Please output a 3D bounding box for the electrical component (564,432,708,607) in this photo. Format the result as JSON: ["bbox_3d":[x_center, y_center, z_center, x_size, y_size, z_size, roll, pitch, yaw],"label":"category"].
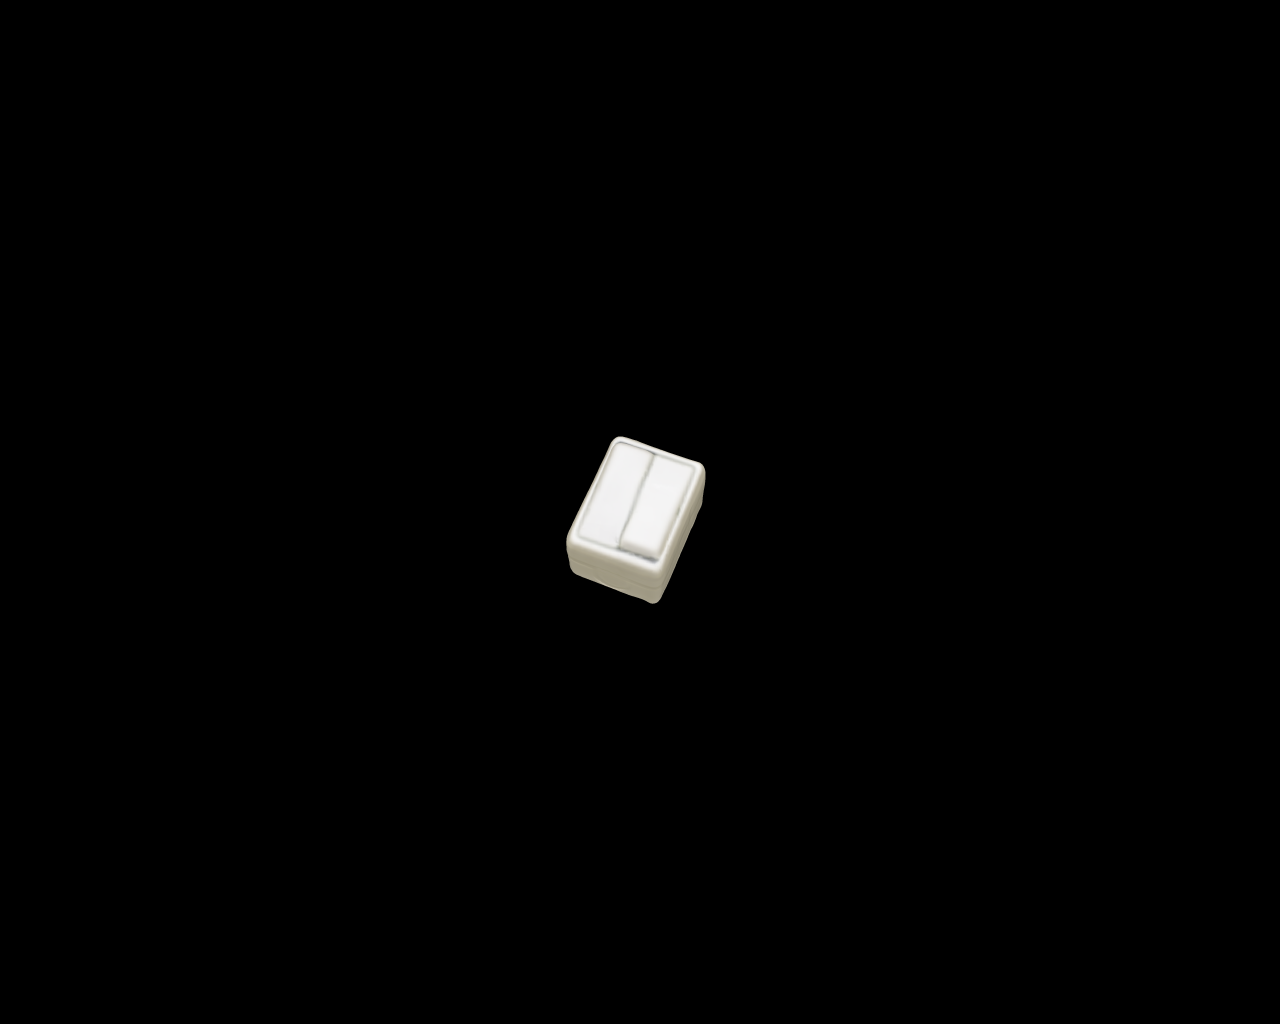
[{"bbox_3d":[0.001,-0.003,0.650,0.062,0.096,0.061,20,-24,9],"label":"electrical component"}]
